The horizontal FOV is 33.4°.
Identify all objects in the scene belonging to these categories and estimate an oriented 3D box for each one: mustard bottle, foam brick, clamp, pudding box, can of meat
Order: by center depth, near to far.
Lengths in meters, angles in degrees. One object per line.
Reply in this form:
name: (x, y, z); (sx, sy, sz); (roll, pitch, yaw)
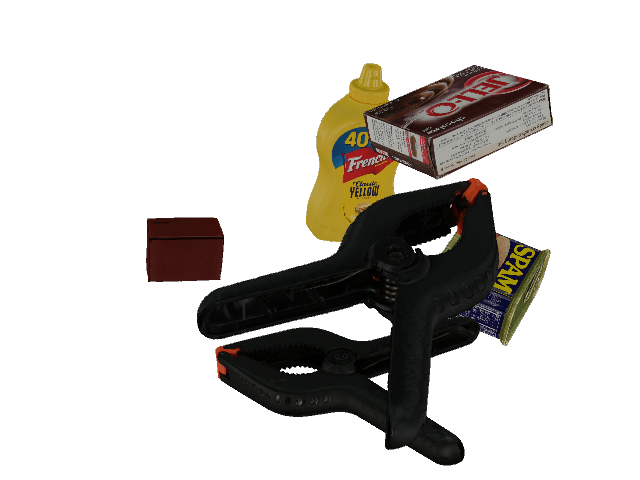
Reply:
clamp: (0.040, 0.027, 0.514); (0.171, 0.039, 0.120); (-33, 59, -30)
pudding box: (0.104, -0.092, 0.806); (0.113, 0.039, 0.090); (-27, 28, -20)
clamp: (0.024, 0.100, 0.834); (0.210, 0.036, 0.164); (8, 31, 17)
can of meat: (0.151, 0.036, 0.972); (0.084, 0.057, 0.102); (23, 45, 19)
mustard bottle: (0.042, -0.093, 1.121); (0.096, 0.192, 0.058); (-4, 31, -20)
foam brick: (-0.144, 0.009, 1.124); (0.078, 0.051, 0.053); (-1, 24, -11)
